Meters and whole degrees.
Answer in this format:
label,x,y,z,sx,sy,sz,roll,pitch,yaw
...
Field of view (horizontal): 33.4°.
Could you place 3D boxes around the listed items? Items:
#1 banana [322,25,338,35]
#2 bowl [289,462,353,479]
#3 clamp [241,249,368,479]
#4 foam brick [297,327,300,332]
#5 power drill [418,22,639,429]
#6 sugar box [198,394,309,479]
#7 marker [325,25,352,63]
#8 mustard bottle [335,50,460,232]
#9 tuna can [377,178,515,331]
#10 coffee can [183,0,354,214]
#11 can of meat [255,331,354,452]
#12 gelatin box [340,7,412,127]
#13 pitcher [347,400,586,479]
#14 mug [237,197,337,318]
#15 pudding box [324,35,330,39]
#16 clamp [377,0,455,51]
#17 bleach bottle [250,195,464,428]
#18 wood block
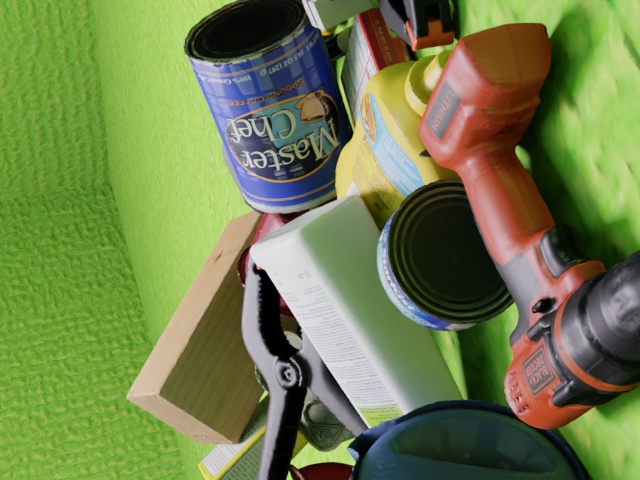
label,x,y,z,sx,sy,sz,roll,pitch,yaw
banana,-0.027,-0.244,0.926,0.070,0.037,0.198,108,148,-64
bowl,0.037,0.255,0.950,0.162,0.055,0.162,55,168,18
clamp,-0.018,0.107,0.830,0.165,0.036,0.210,-26,83,40
foam brick,-0.007,0.108,1.071,0.051,0.053,0.078,-173,72,-75
power drill,0.112,-0.011,0.529,0.185,0.057,0.188,112,145,-64
sugar box,-0.033,0.168,0.989,0.048,0.176,0.093,49,170,-9
marker,-0.006,-0.147,0.867,0.121,0.020,0.020,-17,84,54
mustard bottle,0.059,-0.059,0.688,0.096,0.058,0.192,63,160,20
tuna can,0.077,0.010,0.622,0.034,0.086,0.086,125,133,-72
coffee can,-0.034,-0.106,0.827,0.103,0.102,0.140,-121,9,-54
can of meat,0.009,0.121,0.894,0.102,0.083,0.057,47,113,22
gelatin box,0.043,-0.115,0.772,0.089,0.030,0.073,108,150,-63
pitcher,0.096,0.232,0.658,0.149,0.145,0.243,-100,4,-53
mug,-0.006,0.001,0.897,0.093,0.117,0.082,41,131,21
pudding box,-0.021,-0.152,0.966,0.114,0.039,0.090,-133,36,-63
clamp,0.046,-0.202,0.680,0.120,0.039,0.171,87,162,-59
bleach bottle,0.049,0.095,0.733,0.251,0.068,0.103,61,156,-5
wood block,-0.084,0.082,1.011,0.091,0.090,0.206,-17,40,60
